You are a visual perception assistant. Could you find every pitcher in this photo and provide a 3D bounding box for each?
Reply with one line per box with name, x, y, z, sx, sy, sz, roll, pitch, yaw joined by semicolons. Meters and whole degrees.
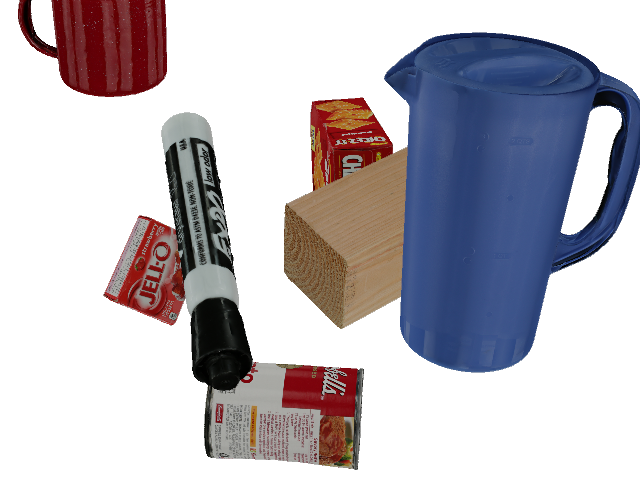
pitcher;0.134;-0.025;0.804;0.144;0.243;0.149;-19;36;-35

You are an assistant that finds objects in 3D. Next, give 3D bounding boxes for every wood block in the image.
wood block;0.075;-0.017;0.981;0.205;0.090;0.091;-27;50;-27

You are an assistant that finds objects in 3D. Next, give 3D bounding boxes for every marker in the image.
marker;-0.040;0.001;0.364;0.020;0.121;0.020;-8;-44;-8

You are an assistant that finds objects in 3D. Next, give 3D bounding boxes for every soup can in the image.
soup can;-0.023;0.118;0.724;0.102;0.068;0.068;3;0;4

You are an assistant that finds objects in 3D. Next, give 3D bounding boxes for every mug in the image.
mug;-0.168;-0.160;0.797;0.117;0.081;0.093;4;32;3

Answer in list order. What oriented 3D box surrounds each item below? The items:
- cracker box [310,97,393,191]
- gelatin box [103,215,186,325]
cracker box;0.033;-0.054;1.176;0.072;0.164;0.214;-4;21;-3
gelatin box;-0.162;0.030;1.053;0.073;0.089;0.030;28;-8;-38
